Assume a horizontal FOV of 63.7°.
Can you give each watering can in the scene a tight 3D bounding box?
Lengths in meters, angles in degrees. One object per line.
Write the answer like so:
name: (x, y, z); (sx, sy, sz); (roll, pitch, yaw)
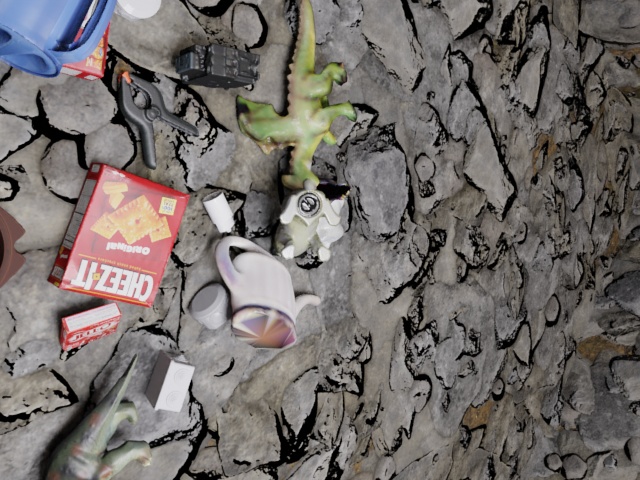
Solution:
watering can: (-0.089, 0.125, 1.062); (0.342, 0.103, 0.230); (40, 28, -39)

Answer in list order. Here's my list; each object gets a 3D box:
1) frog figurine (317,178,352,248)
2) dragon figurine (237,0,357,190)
frog figurine: (0.004, -0.060, 1.186); (0.140, 0.123, 0.156); (-58, 164, -30)
dragon figurine: (-0.063, -0.290, 1.094); (0.245, 0.122, 0.407); (-24, 101, -29)
